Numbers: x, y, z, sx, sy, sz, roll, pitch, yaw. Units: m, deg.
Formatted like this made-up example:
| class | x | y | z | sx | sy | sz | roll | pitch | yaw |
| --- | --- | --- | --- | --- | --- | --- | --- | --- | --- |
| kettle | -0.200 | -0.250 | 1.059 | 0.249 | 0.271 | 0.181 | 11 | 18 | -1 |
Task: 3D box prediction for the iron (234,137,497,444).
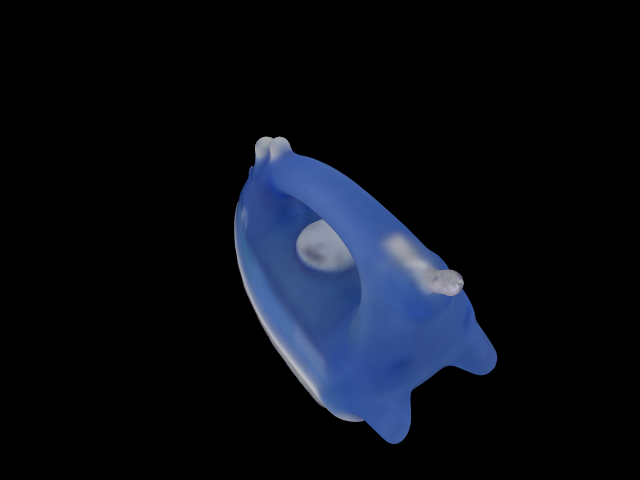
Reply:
| class | x | y | z | sx | sy | sz | roll | pitch | yaw |
| --- | --- | --- | --- | --- | --- | --- | --- | --- | --- |
| iron | 0.004 | 0.001 | 0.400 | 0.119 | 0.141 | 0.257 | -29 | 54 | -24 |
